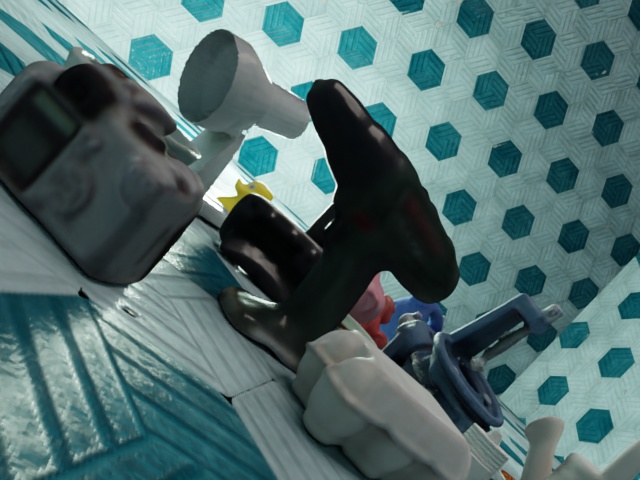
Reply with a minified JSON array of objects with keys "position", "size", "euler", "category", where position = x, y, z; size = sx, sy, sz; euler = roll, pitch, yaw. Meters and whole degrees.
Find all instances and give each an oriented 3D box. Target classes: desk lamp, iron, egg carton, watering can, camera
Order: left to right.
[{"position":[-0.133,-0.049,0.402],"size":[0.143,0.100,0.137],"euler":[44,3,15],"category":"camera"},{"position":[-0.121,-0.140,0.764],"size":[0.117,0.213,0.204],"euler":[45,3,39],"category":"desk lamp"},{"position":[0.048,0.138,0.448],"size":[0.151,0.069,0.107],"euler":[42,3,-19],"category":"egg carton"},{"position":[0.202,0.183,1.172],"size":[0.118,0.141,0.259],"euler":[45,3,35],"category":"iron"},{"position":[0.246,0.233,0.509],"size":[0.172,0.194,0.101],"euler":[45,3,31],"category":"watering can"}]

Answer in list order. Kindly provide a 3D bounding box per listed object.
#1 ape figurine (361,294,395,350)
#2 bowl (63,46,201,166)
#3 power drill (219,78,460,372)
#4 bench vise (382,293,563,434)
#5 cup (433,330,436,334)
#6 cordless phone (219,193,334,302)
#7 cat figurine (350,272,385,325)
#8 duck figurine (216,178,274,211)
[{"position":[0.077,0.122,0.861],"size":[0.076,0.092,0.077],"euler":[42,3,-21],"category":"ape figurine"},{"position":[-0.213,-0.120,0.610],"size":[0.167,0.074,0.167],"euler":[43,3,-2],"category":"bowl"},{"position":[0.014,0.007,0.510],"size":[0.230,0.208,0.075],"euler":[42,3,-26],"category":"power drill"},{"position":[0.162,0.125,0.675],"size":[0.206,0.219,0.122],"euler":[45,4,41],"category":"bench vise"},{"position":[0.181,0.206,1.016],"size":[0.118,0.095,0.091],"euler":[42,3,-26],"category":"cup"},{"position":[-0.022,-0.024,0.709],"size":[0.148,0.185,0.094],"euler":[42,3,-12],"category":"cordless phone"},{"position":[0.046,0.083,0.737],"size":[0.067,0.117,0.128],"euler":[43,3,13],"category":"cat figurine"},{"position":[-0.109,-0.051,0.907],"size":[0.105,0.086,0.077],"euler":[43,3,-7],"category":"duck figurine"}]
